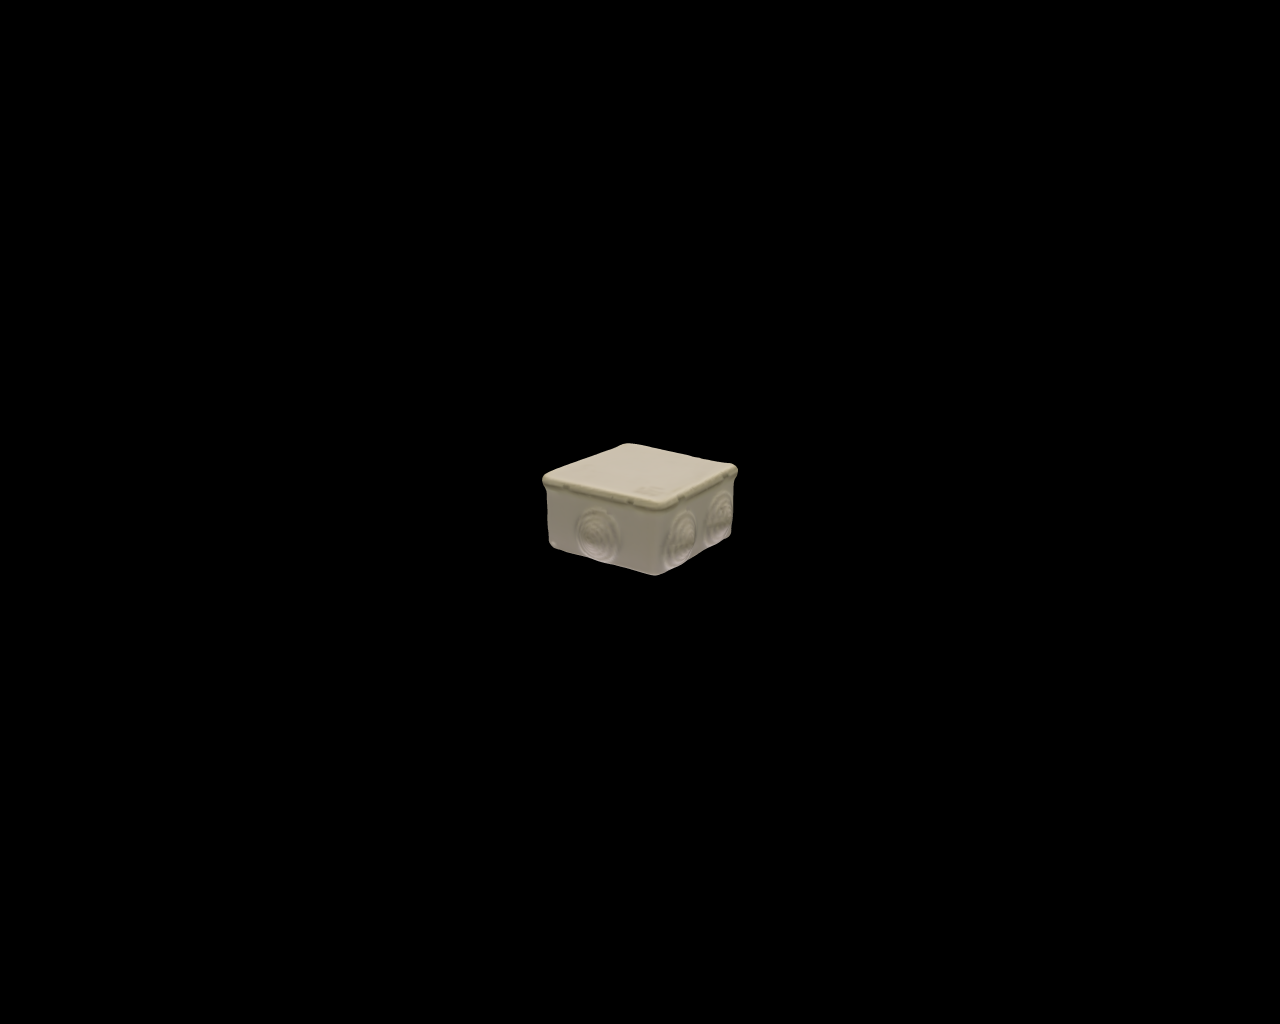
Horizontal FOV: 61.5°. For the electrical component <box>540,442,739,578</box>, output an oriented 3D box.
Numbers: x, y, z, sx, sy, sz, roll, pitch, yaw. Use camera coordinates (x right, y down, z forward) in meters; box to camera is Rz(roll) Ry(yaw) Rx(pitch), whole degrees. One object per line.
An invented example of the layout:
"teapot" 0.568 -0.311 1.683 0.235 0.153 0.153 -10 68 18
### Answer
"electrical component" 0.001 -0.003 0.650 0.100 0.048 0.100 14 24 33
